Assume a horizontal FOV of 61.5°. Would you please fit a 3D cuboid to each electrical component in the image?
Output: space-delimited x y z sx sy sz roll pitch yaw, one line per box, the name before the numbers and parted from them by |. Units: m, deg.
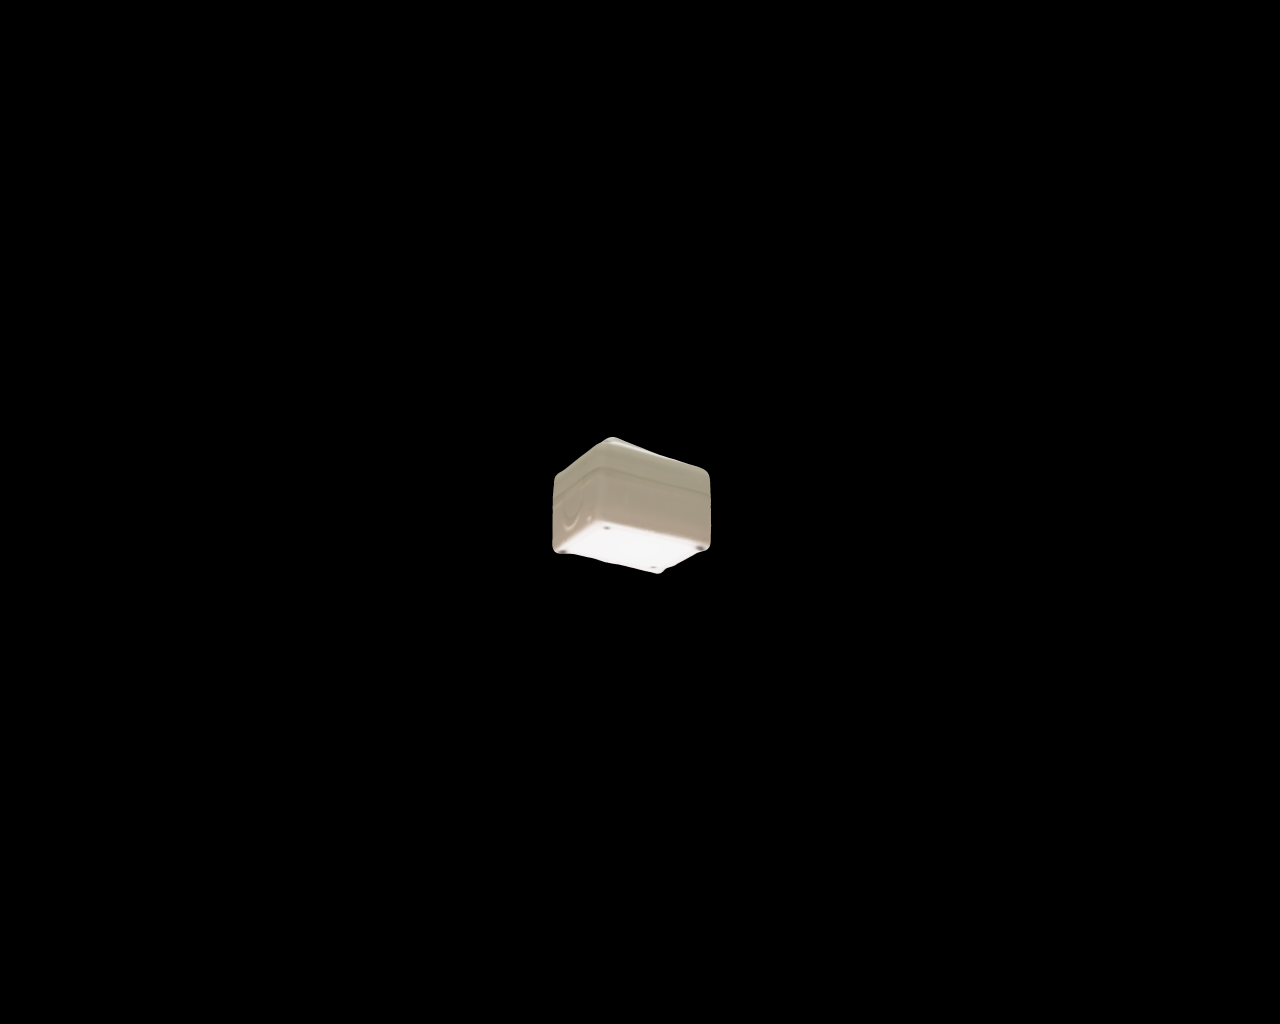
electrical component | 0.001 -0.003 0.650 0.096 0.061 0.061 14 -27 -29
